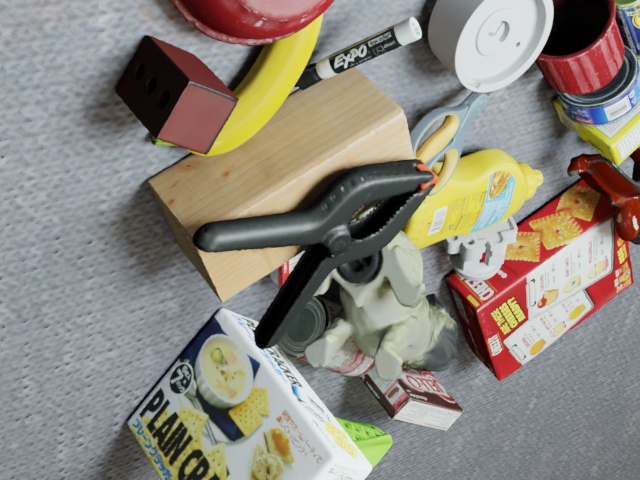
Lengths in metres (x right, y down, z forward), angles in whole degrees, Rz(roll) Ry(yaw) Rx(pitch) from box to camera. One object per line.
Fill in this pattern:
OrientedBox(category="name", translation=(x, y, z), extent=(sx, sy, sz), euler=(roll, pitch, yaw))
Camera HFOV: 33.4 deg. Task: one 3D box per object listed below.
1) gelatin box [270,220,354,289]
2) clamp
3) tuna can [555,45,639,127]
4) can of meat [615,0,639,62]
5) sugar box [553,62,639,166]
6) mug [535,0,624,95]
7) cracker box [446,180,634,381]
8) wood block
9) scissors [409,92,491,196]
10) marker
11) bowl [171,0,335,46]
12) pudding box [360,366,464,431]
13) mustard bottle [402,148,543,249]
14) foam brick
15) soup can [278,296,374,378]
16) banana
OrientedBox(category="gelatin box", translation=(-0.007, 0.001, 1.030), extent=(0.089, 0.030, 0.073), euler=(-23, 137, -23))
OrientedBox(category="clamp", translation=(0.006, 0.003, 0.894), extent=(0.209, 0.036, 0.164), euler=(-28, 141, -11))
OrientedBox(category="tuna can", translation=(0.281, -0.158, 1.075), extent=(0.086, 0.086, 0.033), euler=(-41, 139, -1))
OrientedBox(category="can of meat", translation=(0.332, -0.244, 1.063), extent=(0.102, 0.057, 0.083), euler=(-42, 138, -1))
OrientedBox(category="sugar box", translation=(0.338, -0.169, 1.106), extent=(0.176, 0.093, 0.048), euler=(-41, 143, 0))
OrientedBox(category="mug", translation=(0.243, -0.201, 1.014), extent=(0.081, 0.093, 0.117), euler=(41, 59, -56))
OrientedBox(category="cracker box", translation=(0.263, 0.046, 1.262), extent=(0.213, 0.072, 0.164), euler=(-35, 139, -7))
OrientedBox(category="wood block", translation=(-0.029, -0.051, 0.917), extent=(0.206, 0.090, 0.091), euler=(-32, 141, -12))
OrientedBox(category="scissors", translation=(0.144, -0.112, 1.016), extent=(0.201, 0.016, 0.096), euler=(-35, 139, -36))
OrientedBox(category="marker", translation=(0.027, -0.152, 0.881), extent=(0.121, 0.020, 0.020), euler=(-20, 150, 29))
OrientedBox(category="bowl", translation=(-0.034, -0.210, 0.768), extent=(0.161, 0.055, 0.162), euler=(-13, 123, -21))
OrientedBox(category="pudding box", translation=(0.102, 0.172, 1.228), extent=(0.113, 0.090, 0.039), euler=(18, 113, -46))
OrientedBox(category="mustard bottle", translation=(0.153, -0.047, 1.094), extent=(0.191, 0.058, 0.096), euler=(-14, 135, -30))
OrientedBox(category="foam brick", translation=(-0.109, -0.110, 0.807), extent=(0.051, 0.078, 0.053), euler=(15, 113, -45))
OrientedBox(category="soup can", translation=(0.010, 0.100, 1.104), extent=(0.068, 0.069, 0.102), euler=(-51, 140, 11))
OrientedBox(category="banana", translation=(-0.049, -0.135, 0.863), extent=(0.198, 0.037, 0.069), euler=(-49, 140, 9))
